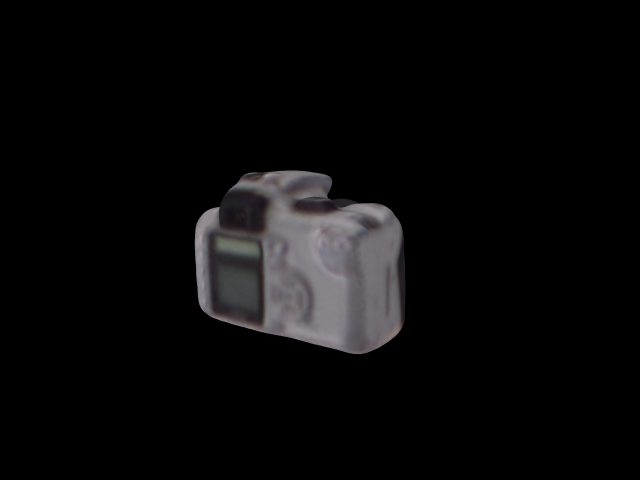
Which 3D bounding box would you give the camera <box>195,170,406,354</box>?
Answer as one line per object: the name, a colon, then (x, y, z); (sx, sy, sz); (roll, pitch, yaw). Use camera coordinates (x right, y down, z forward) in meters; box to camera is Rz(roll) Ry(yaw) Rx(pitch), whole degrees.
camera: (0.004, 0.001, 0.400); (0.142, 0.101, 0.137); (8, 14, 35)
